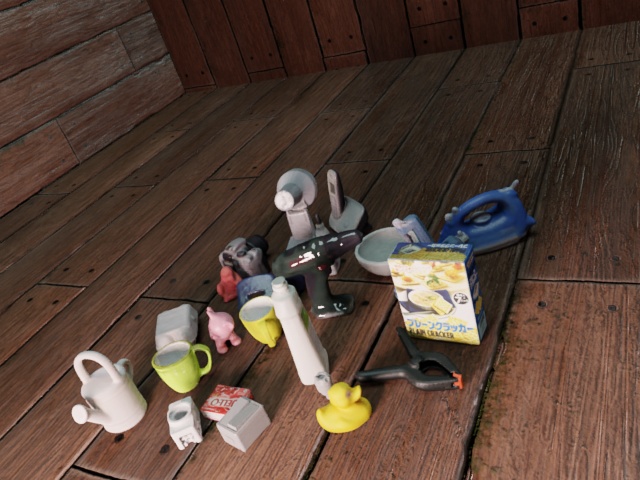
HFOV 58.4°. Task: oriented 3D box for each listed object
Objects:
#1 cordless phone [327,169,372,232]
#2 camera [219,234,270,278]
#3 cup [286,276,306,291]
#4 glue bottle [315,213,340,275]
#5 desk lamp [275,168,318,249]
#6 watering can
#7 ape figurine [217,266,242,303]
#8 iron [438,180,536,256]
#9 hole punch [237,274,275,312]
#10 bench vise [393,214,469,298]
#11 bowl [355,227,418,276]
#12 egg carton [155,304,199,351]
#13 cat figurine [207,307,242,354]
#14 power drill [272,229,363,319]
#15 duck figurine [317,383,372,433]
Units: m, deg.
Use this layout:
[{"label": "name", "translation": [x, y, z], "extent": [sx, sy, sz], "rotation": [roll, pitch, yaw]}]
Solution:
[{"label": "cordless phone", "translation": [0.069, -0.106, 1.650], "extent": [0.094, 0.185, 0.147], "rotation": [-30, 32, -19]}, {"label": "camera", "translation": [-0.202, 0.038, 1.649], "extent": [0.142, 0.101, 0.137], "rotation": [9, 40, 38]}, {"label": "cup", "translation": [-0.056, 0.087, 1.493], "extent": [0.117, 0.095, 0.092], "rotation": [8, 39, 38]}, {"label": "glue bottle", "translation": [0.014, 0.005, 1.510], "extent": [0.037, 0.173, 0.078], "rotation": [-11, 31, 13]}, {"label": "desk lamp", "translation": [-0.065, -0.078, 1.650], "extent": [0.117, 0.214, 0.203], "rotation": [-10, 31, 15]}, {"label": "watering can", "translation": [-0.462, 0.321, 1.235], "extent": [0.101, 0.194, 0.172], "rotation": [-18, 30, 2]}, {"label": "ape figurine", "translation": [-0.245, 0.112, 1.559], "extent": [0.077, 0.092, 0.076], "rotation": [-4, 33, 24]}, {"label": "iron", "translation": [0.393, -0.051, 1.423], "extent": [0.258, 0.142, 0.118], "rotation": [-20, 30, -2]}, {"label": "hole punch", "translation": [-0.153, 0.148, 1.450], "extent": [0.108, 0.091, 0.101], "rotation": [-16, 30, 5]}, {"label": "bench vise", "translation": [0.240, 0.016, 1.320], "extent": [0.208, 0.220, 0.121], "rotation": [-38, 35, -30]}, {"label": "bowl", "translation": [0.177, 0.040, 1.461], "extent": [0.167, 0.075, 0.167], "rotation": [-14, 30, 9]}, {"label": "egg carton", "translation": [-0.361, 0.228, 1.456], "extent": [0.107, 0.069, 0.150], "rotation": [-20, 30, -2]}, {"label": "cat figurine", "translation": [-0.242, 0.205, 1.380], "extent": [0.067, 0.118, 0.127], "rotation": [-29, 32, -17]}, {"label": "power drill", "translation": [0.012, 0.081, 1.352], "extent": [0.229, 0.209, 0.075], "rotation": [-11, 31, 12]}, {"label": "duck figurine", "translation": [0.039, 0.309, 1.084], "extent": [0.104, 0.086, 0.077], "rotation": [-18, 30, 1]}]
